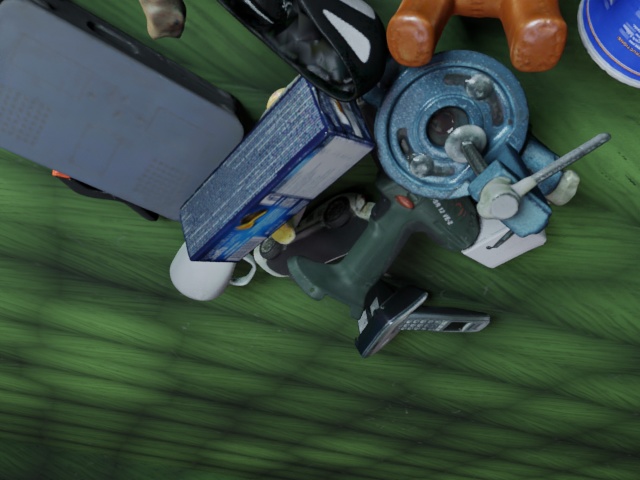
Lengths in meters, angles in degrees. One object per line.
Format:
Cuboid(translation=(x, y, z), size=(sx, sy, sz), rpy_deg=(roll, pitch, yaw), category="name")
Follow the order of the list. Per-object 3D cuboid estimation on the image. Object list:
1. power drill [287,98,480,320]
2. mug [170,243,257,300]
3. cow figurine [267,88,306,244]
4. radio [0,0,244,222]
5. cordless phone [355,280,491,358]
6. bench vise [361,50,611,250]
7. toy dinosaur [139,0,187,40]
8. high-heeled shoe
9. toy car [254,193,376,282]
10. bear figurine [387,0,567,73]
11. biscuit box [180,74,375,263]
Cuboid(translation=(0.057, -0.024, 0.582), size=(0.232, 0.086, 0.207), rpy_deg=(33, 100, -37), category="power drill")
Cuboid(translation=(-0.137, 0.025, 0.727), size=(0.109, 0.081, 0.107), rpy_deg=(22, 133, -14), category="mug")
Cuboid(translation=(-0.028, -0.087, 0.552), size=(0.068, 0.098, 0.167), rpy_deg=(22, 130, 4), category="cow figurine")
Cuboid(translation=(-0.192, -0.118, 0.499), size=(0.229, 0.073, 0.131), rpy_deg=(24, 115, -29), category="radio")
Cuboid(translation=(0.157, 0.131, 0.838), size=(0.184, 0.089, 0.146), rpy_deg=(7, 145, -10), category="cordless phone")
Cuboid(translation=(0.132, -0.063, 0.427), size=(0.223, 0.241, 0.129), rpy_deg=(40, 113, -17), category="bench vise")
Cuboid(translation=(-0.083, -0.299, 0.193), size=(0.199, 0.105, 0.470), rpy_deg=(-17, 139, -16), category="toy dinosaur")
Cuboid(translation=(-0.066, -0.180, 0.366), size=(0.249, 0.145, 0.086), rpy_deg=(16, 143, -18), category="high-heeled shoe")
Cuboid(translation=(-0.001, -0.002, 0.691), size=(0.202, 0.056, 0.073), rpy_deg=(-25, 128, 34), category="toy car")
Cuboid(translation=(0.103, -0.214, 0.312), size=(0.120, 0.132, 0.195), rpy_deg=(9, 152, 12), category="bear figurine")
Cuboid(translation=(-0.047, -0.051, 0.468), size=(0.059, 0.063, 0.202), rpy_deg=(5, 147, -46), category="biscuit box")
